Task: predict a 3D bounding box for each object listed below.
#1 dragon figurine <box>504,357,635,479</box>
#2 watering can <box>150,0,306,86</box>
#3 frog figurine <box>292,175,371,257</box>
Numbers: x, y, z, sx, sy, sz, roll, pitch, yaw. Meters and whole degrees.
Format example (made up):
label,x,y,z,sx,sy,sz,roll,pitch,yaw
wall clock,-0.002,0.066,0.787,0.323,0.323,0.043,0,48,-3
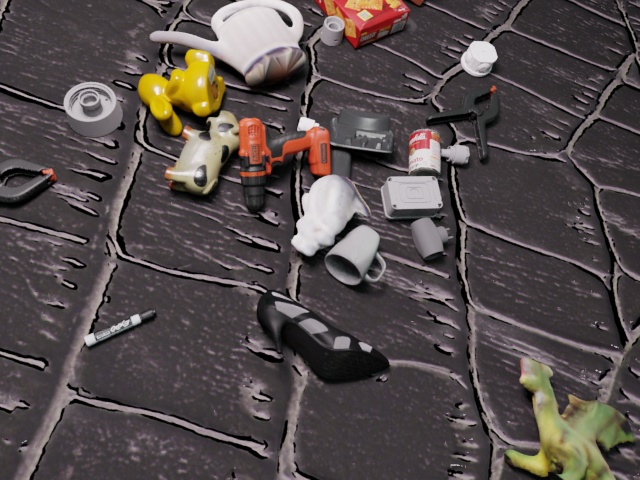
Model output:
label,x,y,z,sx,sy,sz,roll,pitch,yaw
dragon figurine,0.483,0.384,0.893,0.246,0.120,0.413,-35,77,-31
watering can,-0.178,-0.435,1.154,0.350,0.102,0.227,-26,73,-20
frog figurine,0.003,-0.050,1.003,0.160,0.120,0.140,-31,42,-13
